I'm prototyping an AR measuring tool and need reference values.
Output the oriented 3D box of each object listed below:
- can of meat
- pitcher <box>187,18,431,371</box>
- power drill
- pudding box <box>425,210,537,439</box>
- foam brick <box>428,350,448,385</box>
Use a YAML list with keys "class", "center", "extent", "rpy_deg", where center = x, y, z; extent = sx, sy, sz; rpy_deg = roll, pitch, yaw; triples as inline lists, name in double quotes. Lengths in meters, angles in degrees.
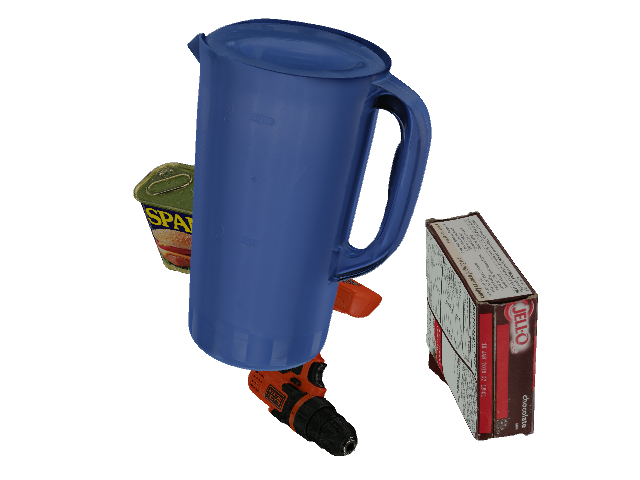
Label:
- class: "can of meat"
  center: [-0.106, -0.014, 0.946]
  extent: [0.102, 0.084, 0.057]
  rpy_deg: [13, 45, 30]
- class: "pitcher"
  center: [-0.023, -0.028, 0.772]
  extent: [0.144, 0.243, 0.149]
  rpy_deg: [-2, 28, -21]
- class: "power drill"
  center: [0.002, 0.135, 1.237]
  extent: [0.057, 0.188, 0.185]
  rpy_deg: [15, 11, -45]
- class: "pudding box"
  center: [0.091, 0.046, 0.619]
  extent: [0.039, 0.090, 0.113]
  rpy_deg: [-7, 26, -9]
- class: "foam brick"
  center: [0.128, 0.082, 0.912]
  extent: [0.051, 0.078, 0.053]
  rpy_deg: [-4, 18, -20]
